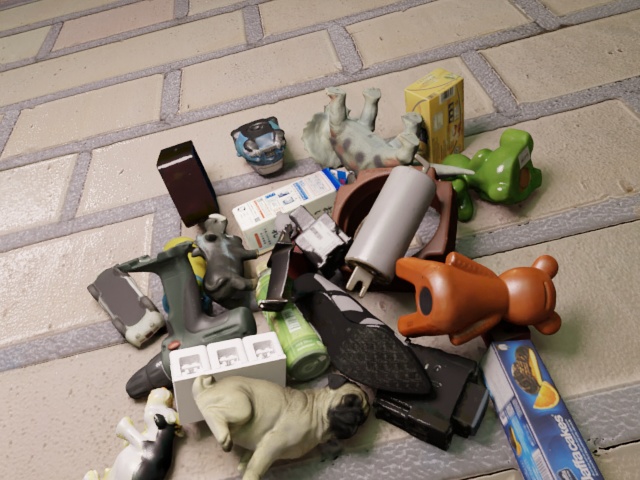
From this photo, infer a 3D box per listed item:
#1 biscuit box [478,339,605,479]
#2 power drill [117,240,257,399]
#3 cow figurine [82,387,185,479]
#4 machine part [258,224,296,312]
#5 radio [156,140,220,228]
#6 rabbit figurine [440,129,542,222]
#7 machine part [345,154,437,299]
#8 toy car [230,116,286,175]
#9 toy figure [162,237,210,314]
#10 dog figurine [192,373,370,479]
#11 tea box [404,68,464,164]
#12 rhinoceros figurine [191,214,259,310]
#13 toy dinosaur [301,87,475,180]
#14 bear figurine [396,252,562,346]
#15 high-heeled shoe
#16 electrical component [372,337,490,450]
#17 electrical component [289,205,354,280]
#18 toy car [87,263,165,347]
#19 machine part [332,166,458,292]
[{"bbox_3d":[0.265,0.221,0.658,0.063,0.059,0.203,-1,45,-12],"label":"biscuit box"},{"bbox_3d":[-0.225,0.116,0.802,0.232,0.207,0.086,-21,1,9],"label":"power drill"},{"bbox_3d":[-0.234,0.287,0.734,0.098,0.068,0.167,15,55,21],"label":"cow figurine"},{"bbox_3d":[-0.064,0.048,0.823,0.039,0.084,0.139,19,49,-15],"label":"machine part"},{"bbox_3d":[-0.254,-0.114,1.040,0.073,0.131,0.230,-22,20,-6],"label":"radio"},{"bbox_3d":[0.286,-0.107,0.969,0.170,0.121,0.159,11,55,48],"label":"rabbit figurine"},{"bbox_3d":[0.107,-0.022,0.800,0.079,0.079,0.243,19,69,30],"label":"machine part"},{"bbox_3d":[-0.119,-0.193,1.145,0.109,0.102,0.162,-24,34,-11],"label":"toy car"},{"bbox_3d":[-0.232,0.072,0.927,0.082,0.089,0.180,-12,44,3],"label":"toy figure"},{"bbox_3d":[-0.047,0.209,0.698,0.190,0.172,0.121,-33,10,-18],"label":"dog figurine"},{"bbox_3d":[0.224,-0.230,1.042,0.098,0.169,0.068,-34,49,-19],"label":"tea box"},{"bbox_3d":[-0.167,0.034,0.915,0.112,0.073,0.190,21,33,-27],"label":"rhinoceros figurine"},{"bbox_3d":[0.101,-0.167,1.029,0.131,0.192,0.405,-22,53,-30],"label":"toy dinosaur"},{"bbox_3d":[0.217,0.074,0.728,0.196,0.120,0.132,-2,-3,-21],"label":"bear figurine"},{"bbox_3d":[0.055,0.129,0.763,0.249,0.145,0.086,35,99,15],"label":"high-heeled shoe"},{"bbox_3d":[0.153,0.205,0.716,0.134,0.058,0.115,15,54,28],"label":"electrical component"},{"bbox_3d":[-0.002,-0.003,0.852,0.075,0.047,0.119,-44,53,-5],"label":"electrical component"},{"bbox_3d":[-0.345,0.109,0.948,0.073,0.056,0.202,-42,49,-16],"label":"toy car"},{"bbox_3d":[0.122,-0.018,0.891,0.202,0.087,0.201,-1,60,24],"label":"machine part"}]
